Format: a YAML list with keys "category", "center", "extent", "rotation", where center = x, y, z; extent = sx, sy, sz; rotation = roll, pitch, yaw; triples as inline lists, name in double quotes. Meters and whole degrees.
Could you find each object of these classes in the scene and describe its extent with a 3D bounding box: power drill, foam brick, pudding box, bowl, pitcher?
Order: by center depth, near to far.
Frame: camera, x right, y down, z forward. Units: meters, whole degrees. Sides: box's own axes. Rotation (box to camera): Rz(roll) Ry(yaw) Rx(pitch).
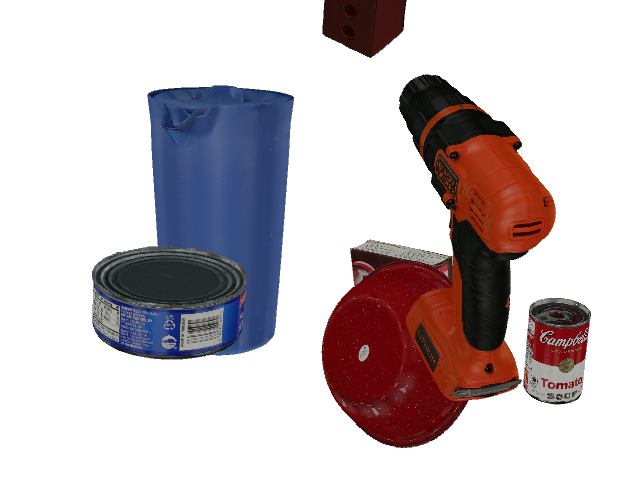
- category: "power drill"
  center: [0.093, -0.001, 0.722]
  extent: [0.057, 0.188, 0.184]
  rotation: [-10, 36, -10]
- category: "foam brick"
  center: [0.038, -0.201, 0.878]
  extent: [0.053, 0.078, 0.051]
  rotation: [29, 55, 21]
- category: "bowl"
  center: [0.053, 0.095, 0.905]
  extent: [0.162, 0.162, 0.055]
  rotation: [0, -6, 44]
- category: "pitcher"
  center: [-0.089, -0.024, 1.009]
  extent: [0.149, 0.243, 0.145]
  rotation: [-4, 16, -20]
- category: "pudding box"
  center: [0.086, 0.053, 1.108]
  extent: [0.114, 0.090, 0.039]
  rotation: [10, 27, 40]

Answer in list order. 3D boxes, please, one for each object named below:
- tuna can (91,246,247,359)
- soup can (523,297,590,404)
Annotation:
- category: "tuna can"
  center: [-0.084, 0.034, 0.596]
  extent: [0.086, 0.034, 0.086]
  rotation: [4, 20, -2]
- category: "soup can"
  center: [0.267, 0.125, 1.209]
  extent: [0.068, 0.102, 0.068]
  rotation: [0, 24, 0]
